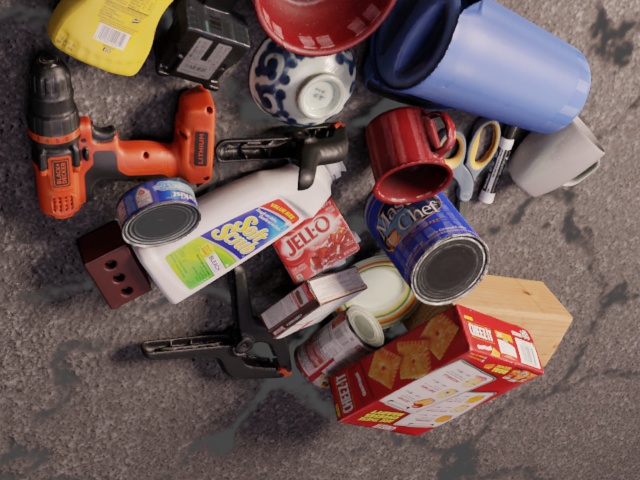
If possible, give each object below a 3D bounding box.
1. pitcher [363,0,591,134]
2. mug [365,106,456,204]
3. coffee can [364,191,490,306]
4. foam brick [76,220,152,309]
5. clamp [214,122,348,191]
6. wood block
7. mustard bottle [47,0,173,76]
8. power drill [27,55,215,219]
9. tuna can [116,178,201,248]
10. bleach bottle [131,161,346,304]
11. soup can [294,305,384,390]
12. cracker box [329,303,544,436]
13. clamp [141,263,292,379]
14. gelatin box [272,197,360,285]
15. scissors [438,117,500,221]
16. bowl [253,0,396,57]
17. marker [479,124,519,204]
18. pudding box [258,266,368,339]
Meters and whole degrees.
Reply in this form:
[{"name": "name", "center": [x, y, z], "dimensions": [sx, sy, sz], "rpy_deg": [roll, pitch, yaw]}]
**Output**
[{"name": "pitcher", "center": [0.177, -0.193, 1.182], "dimensions": [0.242, 0.149, 0.145], "rpy_deg": [14, 102, -37]}, {"name": "mug", "center": [0.105, -0.104, 1.212], "dimensions": [0.093, 0.081, 0.117], "rpy_deg": [13, 145, -40]}, {"name": "coffee can", "center": [0.126, -0.004, 1.282], "dimensions": [0.102, 0.140, 0.103], "rpy_deg": [-13, 129, -16]}, {"name": "foam brick", "center": [-0.231, 0.028, 1.195], "dimensions": [0.053, 0.051, 0.078], "rpy_deg": [-27, 132, -4]}, {"name": "clamp", "center": [-0.016, -0.094, 1.153], "dimensions": [0.171, 0.120, 0.039], "rpy_deg": [-22, 134, -44]}, {"name": "wood block", "center": [0.225, 0.106, 1.448], "dimensions": [0.205, 0.091, 0.090], "rpy_deg": [7, 121, -30]}, {"name": "mustard bottle", "center": [-0.173, -0.253, 1.001], "dimensions": [0.096, 0.058, 0.192], "rpy_deg": [19, 115, -36]}, {"name": "power drill", "center": [-0.204, -0.112, 1.097], "dimensions": [0.187, 0.057, 0.184], "rpy_deg": [-7, 132, -17]}, {"name": "tuna can", "center": [-0.171, -0.028, 1.127], "dimensions": [0.086, 0.034, 0.086], "rpy_deg": [-16, 153, -9]}, {"name": "bleach bottle", "center": [-0.086, -0.031, 1.213], "dimensions": [0.251, 0.068, 0.102], "rpy_deg": [-32, 135, -3]}, {"name": "soup can", "center": [0.024, 0.138, 1.374], "dimensions": [0.068, 0.068, 0.102], "rpy_deg": [26, 126, -38]}, {"name": "cracker box", "center": [0.143, 0.167, 1.336], "dimensions": [0.214, 0.072, 0.163], "rpy_deg": [-33, 145, 32]}, {"name": "clamp", "center": [-0.099, 0.115, 1.334], "dimensions": [0.209, 0.036, 0.165], "rpy_deg": [30, 108, -41]}, {"name": "gelatin box", "center": [-0.008, 0.002, 1.268], "dimensions": [0.089, 0.030, 0.073], "rpy_deg": [-30, 88, -3]}, {"name": "scissors", "center": [0.167, -0.066, 1.337], "dimensions": [0.096, 0.016, 0.202], "rpy_deg": [2, 123, -26]}, {"name": "bowl", "center": [0.001, -0.269, 1.074], "dimensions": [0.162, 0.055, 0.162], "rpy_deg": [-13, 129, -17]}, {"name": "marker", "center": [0.226, -0.101, 1.337], "dimensions": [0.020, 0.020, 0.121], "rpy_deg": [-1, 125, -25]}, {"name": "pudding box", "center": [-0.007, 0.075, 1.299], "dimensions": [0.090, 0.039, 0.113], "rpy_deg": [-38, 169, 32]}]
